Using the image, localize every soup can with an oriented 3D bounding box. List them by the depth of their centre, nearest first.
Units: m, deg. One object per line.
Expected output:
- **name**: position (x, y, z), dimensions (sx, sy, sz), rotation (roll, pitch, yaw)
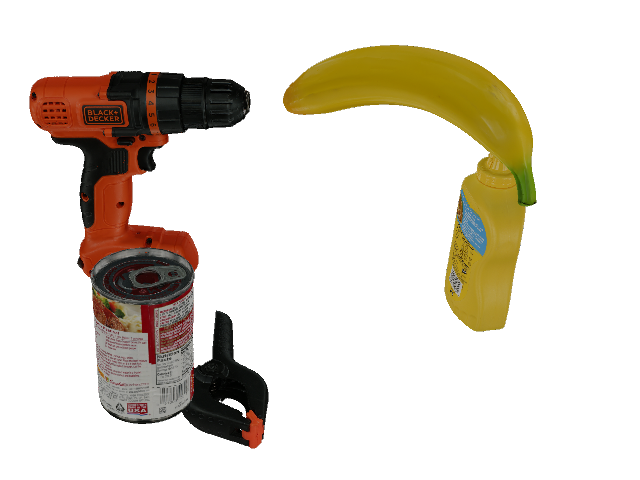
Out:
- **soup can**: position (-0.120, 0.065, 0.729), dimensions (0.068, 0.102, 0.068), rotation (3, 30, -2)

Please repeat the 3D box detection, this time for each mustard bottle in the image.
- **mustard bottle**: position (0.166, -0.010, 1.063), dimensions (0.058, 0.192, 0.096), rotation (-4, 36, -11)

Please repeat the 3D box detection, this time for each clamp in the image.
- **clamp**: position (-0.094, 0.122, 0.966), dimensions (0.120, 0.039, 0.172), rotation (-30, 47, -32)

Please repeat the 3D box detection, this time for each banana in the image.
- **banana**: position (0.056, -0.086, 0.656), dimensions (0.198, 0.069, 0.037), rotation (27, 7, 36)

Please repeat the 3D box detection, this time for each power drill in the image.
- **power drill**: position (-0.149, -0.057, 0.927), dimensions (0.184, 0.188, 0.057), rotation (1, 29, 4)
